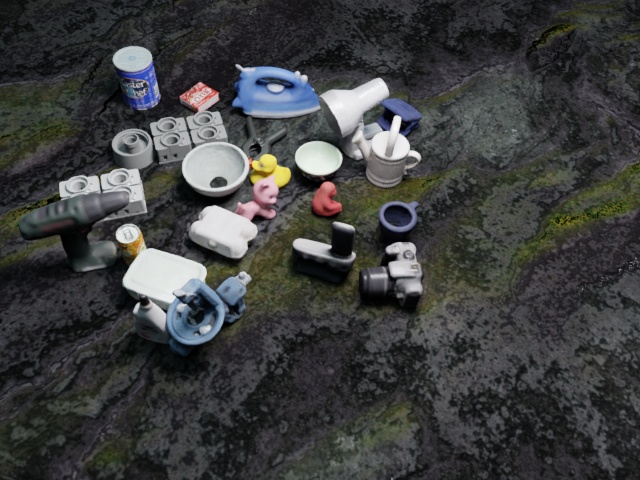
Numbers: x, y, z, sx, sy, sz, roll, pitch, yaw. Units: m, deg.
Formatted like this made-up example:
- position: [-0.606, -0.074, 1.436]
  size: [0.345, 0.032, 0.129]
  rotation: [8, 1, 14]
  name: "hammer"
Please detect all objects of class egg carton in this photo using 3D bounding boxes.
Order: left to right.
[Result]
- position: [-0.229, -0.016, 1.355]
  size: [0.150, 0.069, 0.107]
  rotation: [22, 56, 11]
  name: "egg carton"

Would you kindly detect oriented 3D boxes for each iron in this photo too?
- position: [-0.118, -0.431, 1.611]
  size: [0.258, 0.141, 0.118]
  rotation: [1, 55, -4]
  name: "iron"

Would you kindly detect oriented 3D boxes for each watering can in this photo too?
- position: [0.170, -0.232, 1.462]
  size: [0.173, 0.194, 0.101]
  rotation: [-3, 55, -6]
  name: "watering can"

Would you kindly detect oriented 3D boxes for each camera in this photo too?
- position: [0.158, 0.075, 1.302]
  size: [0.137, 0.101, 0.143]
  rotation: [-2, 55, -6]
  name: "camera"

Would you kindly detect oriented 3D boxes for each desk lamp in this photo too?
- position: [0.097, -0.320, 1.506]
  size: [0.203, 0.213, 0.117]
  rotation: [-23, 59, -19]
  name: "desk lamp"

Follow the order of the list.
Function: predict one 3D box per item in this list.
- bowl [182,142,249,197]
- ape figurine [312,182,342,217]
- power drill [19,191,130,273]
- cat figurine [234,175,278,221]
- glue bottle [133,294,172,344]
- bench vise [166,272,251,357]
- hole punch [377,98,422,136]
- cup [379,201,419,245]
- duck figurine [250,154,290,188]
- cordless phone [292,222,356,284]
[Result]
- position: [-0.262, -0.166, 1.454]
  size: [0.167, 0.075, 0.167]
  rotation: [2, 55, -3]
  name: "bowl"
- position: [0.018, -0.107, 1.425]
  size: [0.076, 0.092, 0.077]
  rotation: [-11, 56, -12]
  name: "ape figurine"
- position: [-0.515, -0.020, 1.250]
  size: [0.230, 0.208, 0.075]
  rotation: [-11, 56, -12]
  name: "power drill"
- position: [-0.150, -0.099, 1.390]
  size: [0.128, 0.118, 0.067]
  rotation: [-32, 63, -24]
  name: "cat figurine"
- position: [-0.344, 0.155, 1.161]
  size: [0.078, 0.173, 0.037]
  rotation: [10, 55, 3]
  name: "glue bottle"
- position: [-0.236, 0.118, 1.168]
  size: [0.121, 0.220, 0.208]
  rotation: [23, 56, 12]
  name: "bench vise"
- position: [0.226, -0.359, 1.620]
  size: [0.108, 0.091, 0.101]
  rotation: [40, 61, 22]
  name: "hole punch"
- position: [0.190, -0.040, 1.389]
  size: [0.118, 0.095, 0.091]
  rotation: [-37, 65, -26]
  name: "cup"
- position: [-0.128, -0.182, 1.470]
  size: [0.104, 0.086, 0.077]
  rotation: [0, 55, -4]
  name: "duck figurine"
- position: [0.012, 0.005, 1.289]
  size: [0.147, 0.185, 0.094]
  rotation: [12, 55, 5]
  name: "cordless phone"
